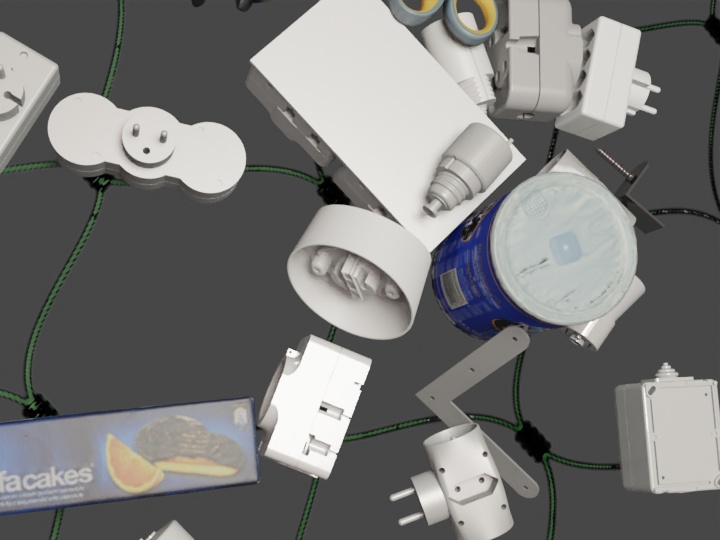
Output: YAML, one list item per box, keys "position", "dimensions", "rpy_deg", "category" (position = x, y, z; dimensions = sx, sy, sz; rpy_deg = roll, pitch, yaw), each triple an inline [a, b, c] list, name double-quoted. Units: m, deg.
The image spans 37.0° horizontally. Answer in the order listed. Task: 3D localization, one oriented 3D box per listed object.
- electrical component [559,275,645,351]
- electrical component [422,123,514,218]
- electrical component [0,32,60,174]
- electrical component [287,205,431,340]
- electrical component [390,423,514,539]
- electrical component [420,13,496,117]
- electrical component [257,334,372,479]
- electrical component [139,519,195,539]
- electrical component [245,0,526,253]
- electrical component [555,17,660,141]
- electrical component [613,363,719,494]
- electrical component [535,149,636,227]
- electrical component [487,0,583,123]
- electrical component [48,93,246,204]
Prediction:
- position: [0.184, 0.030, 0.832]
  dimensions: [0.044, 0.044, 0.065]
  rpy_deg: [37, 80, -5]
  category: "electrical component"
- position: [0.073, -0.068, 0.756]
  dimensions: [0.040, 0.040, 0.078]
  rpy_deg: [43, 75, -4]
  category: "electrical component"
- position: [-0.248, -0.119, 0.736]
  dimensions: [0.047, 0.076, 0.083]
  rpy_deg: [30, 76, -7]
  category: "electrical component"
- position: [0.000, 0.000, 0.766]
  dimensions: [0.099, 0.099, 0.064]
  rpy_deg: [27, 70, -8]
  category: "electrical component"
- position: [0.062, 0.161, 0.781]
  dimensions: [0.079, 0.043, 0.077]
  rpy_deg: [-20, 92, -4]
  category: "electrical component"
- position: [0.080, -0.153, 0.834]
  dimensions: [0.043, 0.043, 0.081]
  rpy_deg: [-18, 86, -15]
  category: "electrical component"
- position: [-0.037, 0.096, 0.765]
  dimensions: [0.056, 0.050, 0.089]
  rpy_deg: [23, 77, -9]
  category: "electrical component"
- position: [-0.120, 0.207, 0.734]
  dimensions: [0.040, 0.040, 0.078]
  rpy_deg: [-44, 93, -15]
  category: "electrical component"
- position: [0.016, -0.110, 0.803]
  dimensions: [0.105, 0.060, 0.186]
  rpy_deg: [-43, 93, -15]
  category: "electrical component"
- position: [0.206, -0.146, 0.860]
  dimensions: [0.076, 0.047, 0.083]
  rpy_deg: [16, 78, -15]
  category: "electrical component"
- position: [0.232, 0.119, 0.818]
  dimensions: [0.062, 0.061, 0.096]
  rpy_deg: [-1, 82, -13]
  category: "electrical component"
- position: [0.171, -0.048, 0.822]
  dimensions: [0.077, 0.079, 0.043]
  rpy_deg: [44, 104, -4]
  category: "electrical component"
- position: [0.136, -0.166, 0.843]
  dimensions: [0.059, 0.054, 0.095]
  rpy_deg: [3, 81, -12]
  category: "electrical component"
- position: [-0.148, -0.089, 0.755]
  dimensions: [0.138, 0.074, 0.052]
  rpy_deg: [12, 79, -11]
  category: "electrical component"
